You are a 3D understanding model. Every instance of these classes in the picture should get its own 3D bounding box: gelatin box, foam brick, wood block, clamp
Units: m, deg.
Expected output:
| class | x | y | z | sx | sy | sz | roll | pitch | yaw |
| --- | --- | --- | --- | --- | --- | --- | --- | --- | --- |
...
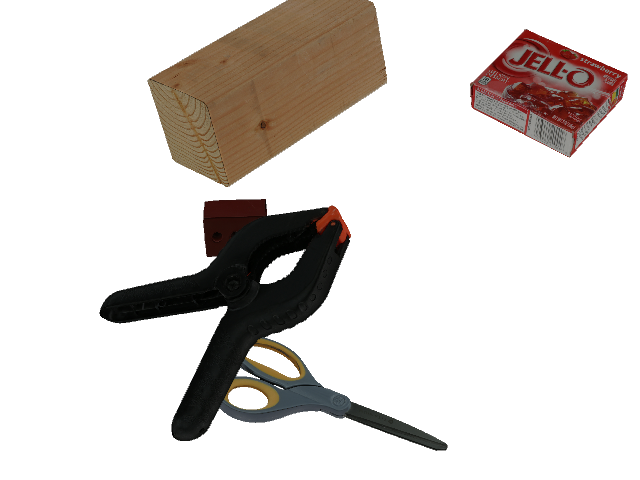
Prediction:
| class | x | y | z | sx | sy | sz | roll | pitch | yaw |
| --- | --- | --- | --- | --- | --- | --- | --- | --- | --- |
| gelatin box | 0.166 | -0.110 | 0.781 | 0.089 | 0.073 | 0.030 | 32 | -29 | 26 |
| foam brick | -0.102 | -0.016 | 1.288 | 0.078 | 0.053 | 0.051 | -3 | 28 | -1 |
| wood block | -0.044 | -0.149 | 0.997 | 0.205 | 0.091 | 0.090 | -36 | 42 | -28 |
| clamp | -0.050 | 0.046 | 0.675 | 0.171 | 0.120 | 0.039 | -31 | -27 | 4 |

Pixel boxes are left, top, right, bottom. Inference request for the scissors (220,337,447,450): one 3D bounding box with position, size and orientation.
| class | x | y | z | sx | sy | sz | roll | pitch | yaw |
| --- | --- | --- | --- | --- | --- | --- | --- | --- | --- |
| scissors | -0.003 | 0.145 | 0.889 | 0.202 | 0.016 | 0.096 | 31 | 47 | 23 |
